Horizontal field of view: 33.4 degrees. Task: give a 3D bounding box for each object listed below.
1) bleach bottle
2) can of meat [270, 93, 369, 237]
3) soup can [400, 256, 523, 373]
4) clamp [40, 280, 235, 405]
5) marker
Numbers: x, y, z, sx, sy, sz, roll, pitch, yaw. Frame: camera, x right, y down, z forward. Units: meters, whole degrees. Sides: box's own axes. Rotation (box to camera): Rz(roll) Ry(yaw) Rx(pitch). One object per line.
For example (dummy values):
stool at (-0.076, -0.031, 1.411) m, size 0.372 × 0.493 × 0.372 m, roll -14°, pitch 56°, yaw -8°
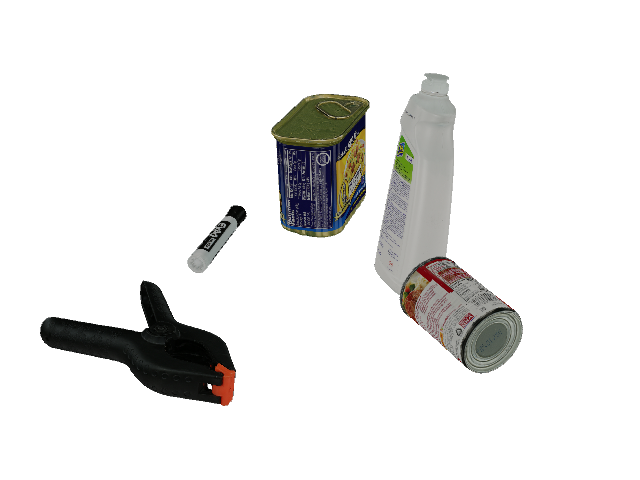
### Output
bleach bottle at (0.119, -0.066, 1.241) m, size 0.068 × 0.251 × 0.103 m, roll -1°, pitch 23°, yaw -21°
can of meat at (0.002, -0.061, 0.853) m, size 0.057 × 0.084 × 0.102 m, roll 7°, pitch 28°, yaw 18°
soup can at (0.129, 0.067, 0.978) m, size 0.068 × 0.068 × 0.102 m, roll 0°, pitch 26°, yaw -33°
clamp at (-0.129, 0.081, 0.873) m, size 0.172 × 0.039 × 0.120 m, roll 22°, pitch 35°, yaw 25°
marker at (-0.099, -0.004, 1.043) m, size 0.020 × 0.020 × 0.121 m, roll 0°, pitch 26°, yaw 17°
